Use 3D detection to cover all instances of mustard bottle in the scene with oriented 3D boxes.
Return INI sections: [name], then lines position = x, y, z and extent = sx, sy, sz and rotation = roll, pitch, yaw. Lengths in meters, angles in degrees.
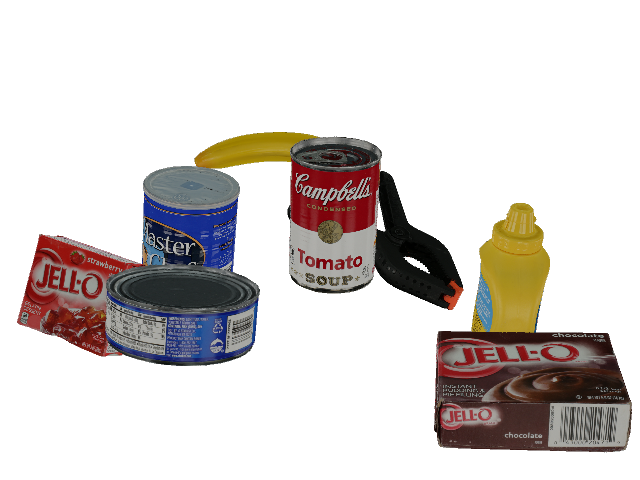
[mustard bottle]
position = 0.156, 0.057, 0.899
extent = 0.058, 0.192, 0.096
rotation = 4, 28, 2

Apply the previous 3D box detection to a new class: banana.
[banana]
position = -0.056, -0.107, 1.319
extent = 0.198, 0.037, 0.069
rotation = 7, 38, 17

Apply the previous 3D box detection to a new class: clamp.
[clamp]
position = 0.073, 0.003, 1.204
extent = 0.164, 0.036, 0.210
rotation = -16, 51, -35

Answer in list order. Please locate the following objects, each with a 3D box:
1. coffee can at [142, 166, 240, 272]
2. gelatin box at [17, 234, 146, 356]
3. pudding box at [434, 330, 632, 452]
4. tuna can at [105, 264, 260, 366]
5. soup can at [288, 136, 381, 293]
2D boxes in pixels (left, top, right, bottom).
[coffee can]
position = -0.143, 0.002, 1.164
extent = 0.103, 0.140, 0.103
rotation = 5, 26, -3
[gelatin box]
position = -0.184, 0.041, 0.818
extent = 0.089, 0.073, 0.030
rotation = 17, 4, 25
[pudding box]
position = 0.127, 0.091, 0.659
extent = 0.113, 0.039, 0.090
rotation = 2, 23, 5
[tuna can]
position = -0.078, 0.041, 0.601
extent = 0.086, 0.034, 0.086
rotation = 5, 14, -1
[soup can]
position = 0.009, -0.020, 0.805
extent = 0.068, 0.102, 0.068
rotation = 2, 24, -1
